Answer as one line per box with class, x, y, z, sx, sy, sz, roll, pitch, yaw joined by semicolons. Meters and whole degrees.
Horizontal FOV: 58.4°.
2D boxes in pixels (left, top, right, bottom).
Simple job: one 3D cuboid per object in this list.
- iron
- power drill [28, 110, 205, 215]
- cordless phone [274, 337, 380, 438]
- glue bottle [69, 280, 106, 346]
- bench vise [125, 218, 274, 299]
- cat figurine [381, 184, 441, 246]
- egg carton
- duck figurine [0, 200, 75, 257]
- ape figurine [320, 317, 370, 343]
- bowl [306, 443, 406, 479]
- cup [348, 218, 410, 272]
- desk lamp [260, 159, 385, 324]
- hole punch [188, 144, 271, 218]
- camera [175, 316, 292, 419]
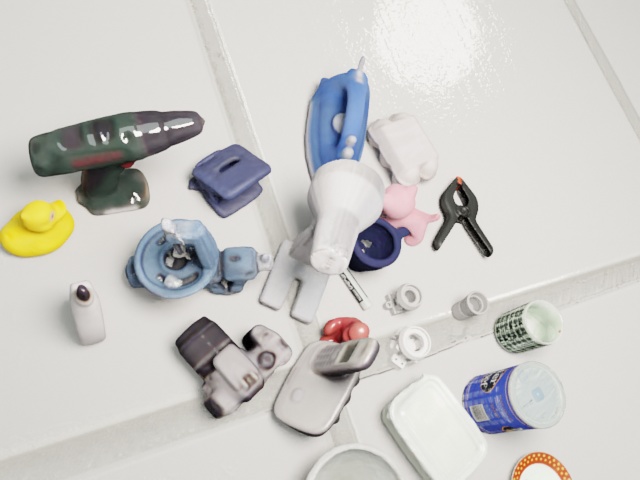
iron;0.045;-0.200;1.036;0.119;0.141;0.258;12;65;-15
power drill;-0.293;-0.116;0.839;0.230;0.208;0.075;-13;73;-24
cordless phone;0.015;0.207;0.832;0.094;0.184;0.148;32;62;-5
glue bottle;-0.314;0.089;0.767;0.037;0.173;0.078;-16;75;-25
bench vise;-0.169;0.010;0.826;0.208;0.219;0.121;-16;75;-25
cat figurine;0.154;-0.055;1.030;0.128;0.117;0.067;23;63;-9
egg carton;0.161;-0.174;1.109;0.107;0.069;0.150;-25;79;-27
duck figurine;-0.411;-0.025;0.828;0.105;0.086;0.077;-30;81;-28
ape figurine;0.050;0.153;0.920;0.076;0.092;0.078;-26;79;-27
bowl;0.043;0.384;0.832;0.168;0.074;0.167;7;66;-17
cup;0.091;0.013;0.992;0.118;0.094;0.091;-20;77;-26
desk lamp;0.008;0.003;0.898;0.118;0.213;0.203;24;63;-9
hole punch;-0.151;-0.108;0.955;0.109;0.091;0.101;-40;86;-29
camera;-0.132;0.167;0.842;0.137;0.100;0.143;47;61;3
